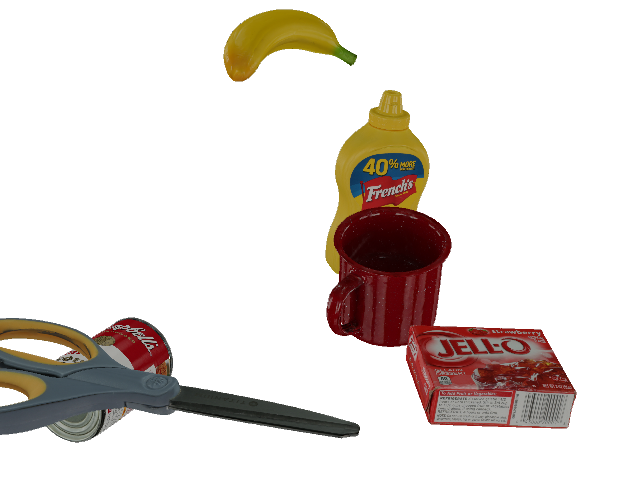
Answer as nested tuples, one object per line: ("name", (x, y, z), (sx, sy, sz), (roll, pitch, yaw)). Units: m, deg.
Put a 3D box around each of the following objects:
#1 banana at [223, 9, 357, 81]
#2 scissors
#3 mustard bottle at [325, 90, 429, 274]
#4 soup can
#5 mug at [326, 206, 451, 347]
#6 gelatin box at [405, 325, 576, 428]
("banana", (-0.037, -0.183, 0.981), (0.070, 0.037, 0.197), (39, 32, 20))
("scissors", (-0.092, 0.077, 0.487), (0.202, 0.016, 0.096), (16, 28, 26))
("mustard bottle", (0.062, -0.058, 1.087), (0.096, 0.192, 0.058), (-1, 24, -16))
("soup can", (-0.174, 0.111, 0.860), (0.069, 0.068, 0.102), (0, 16, 25))
("mug", (0.048, 0.037, 0.857), (0.093, 0.081, 0.117), (27, 44, 31))
("gelatin box", (0.102, 0.082, 0.654), (0.089, 0.030, 0.073), (3, 25, -8))
